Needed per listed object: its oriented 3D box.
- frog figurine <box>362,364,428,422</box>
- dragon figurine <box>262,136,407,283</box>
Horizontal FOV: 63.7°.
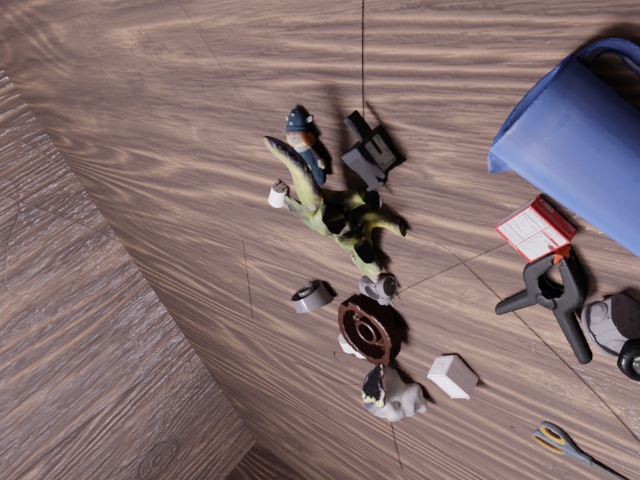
[{"bbox_3d":[0.192,0.395,1.322,0.158,0.141,0.121,25,120,-27],"label":"frog figurine"},{"bbox_3d":[0.003,-0.049,0.972,0.405,0.124,0.242,43,160,-24],"label":"dragon figurine"}]
